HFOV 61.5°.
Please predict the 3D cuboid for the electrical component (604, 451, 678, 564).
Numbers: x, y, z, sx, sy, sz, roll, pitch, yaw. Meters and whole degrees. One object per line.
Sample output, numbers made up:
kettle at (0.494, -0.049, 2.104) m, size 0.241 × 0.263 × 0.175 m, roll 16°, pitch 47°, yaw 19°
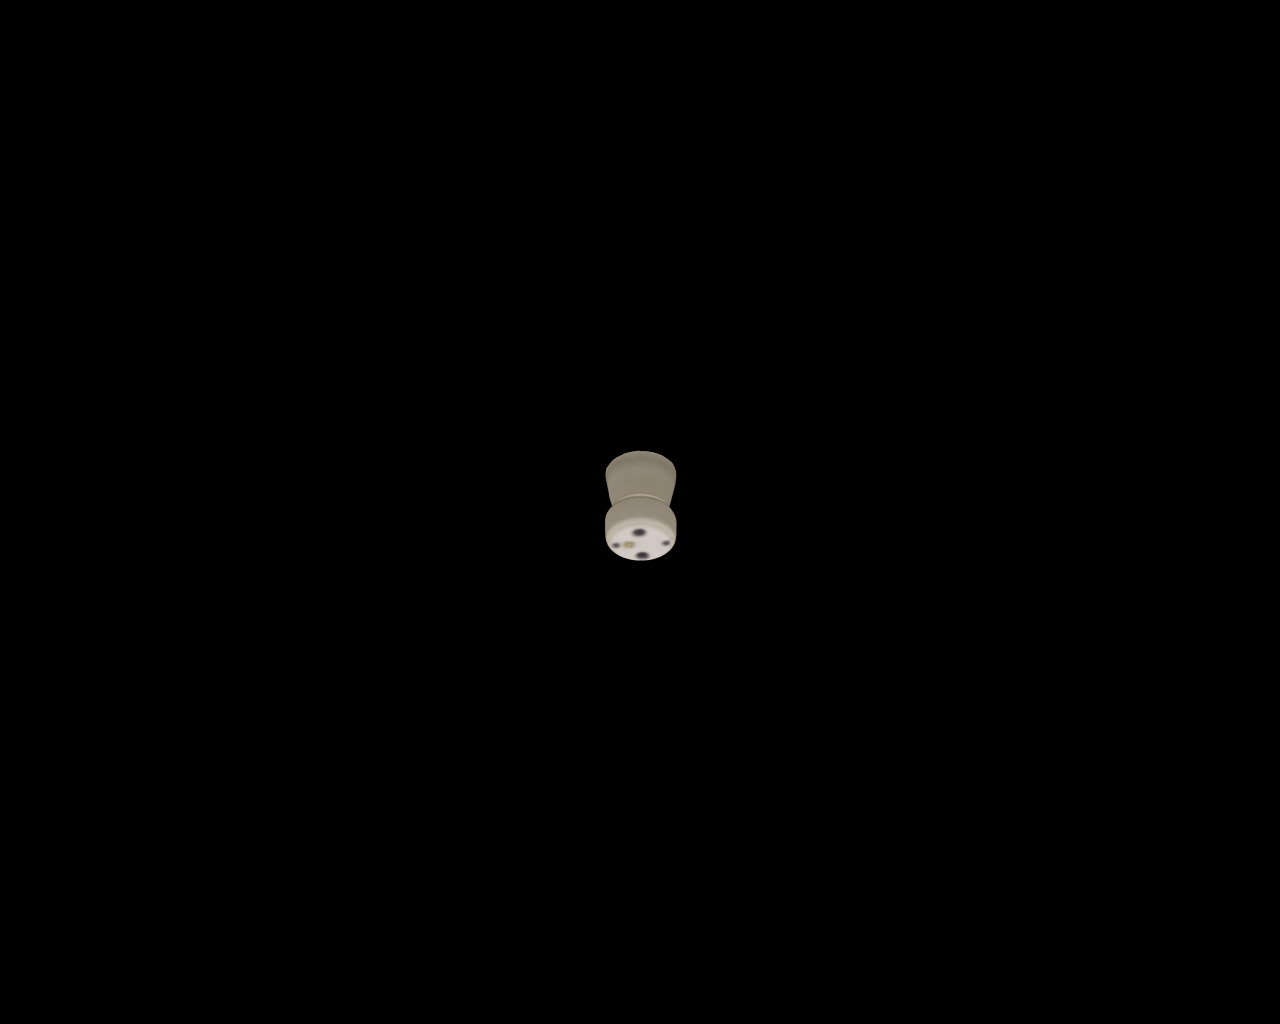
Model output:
electrical component at (0.001, -0.003, 0.650) m, size 0.045 × 0.055 × 0.044 m, roll 0°, pitch -37°, yaw 0°
